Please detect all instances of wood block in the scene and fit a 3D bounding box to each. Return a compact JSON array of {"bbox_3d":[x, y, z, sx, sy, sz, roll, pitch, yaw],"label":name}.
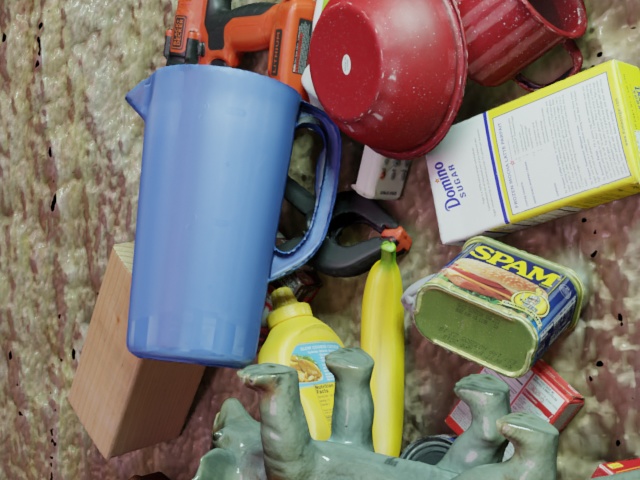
[{"bbox_3d":[-0.169,0.104,1.040,0.090,0.090,0.206,48,131,33],"label":"wood block"}]

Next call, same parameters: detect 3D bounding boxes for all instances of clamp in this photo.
[{"bbox_3d":[-0.006,0.001,0.940,0.172,0.039,0.120,14,81,33],"label":"clamp"}]

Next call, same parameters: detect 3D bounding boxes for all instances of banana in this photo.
[{"bbox_3d":[0.050,0.103,0.889,0.037,0.069,0.198,-2,81,13],"label":"banana"}]

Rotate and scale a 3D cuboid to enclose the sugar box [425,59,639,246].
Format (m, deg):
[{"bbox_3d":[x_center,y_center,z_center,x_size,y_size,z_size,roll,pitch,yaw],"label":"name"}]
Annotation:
[{"bbox_3d":[0.165,-0.061,0.811,0.177,0.048,0.093,-20,74,43],"label":"sugar box"}]

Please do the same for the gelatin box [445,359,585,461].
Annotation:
[{"bbox_3d":[0.149,0.131,0.822,0.073,0.030,0.089,45,113,34],"label":"gelatin box"}]

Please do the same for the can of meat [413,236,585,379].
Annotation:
[{"bbox_3d":[0.130,0.049,0.789,0.102,0.083,0.057,23,125,27],"label":"can of meat"}]

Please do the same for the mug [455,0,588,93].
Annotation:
[{"bbox_3d":[0.149,-0.161,0.812,0.117,0.093,0.082,47,131,-8],"label":"mug"}]

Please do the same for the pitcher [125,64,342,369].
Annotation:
[{"bbox_3d":[-0.083,-0.016,0.898,0.149,0.144,0.243,0,80,40],"label":"pitcher"}]

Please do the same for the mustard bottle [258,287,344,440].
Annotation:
[{"bbox_3d":[-0.005,0.130,0.917,0.058,0.096,0.192,-34,66,37],"label":"mustard bottle"}]

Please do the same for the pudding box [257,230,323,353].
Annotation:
[{"bbox_3d":[-0.059,0.037,1.009,0.114,0.039,0.090,51,120,32],"label":"pudding box"}]

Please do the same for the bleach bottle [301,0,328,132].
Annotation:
[{"bbox_3d":[0.037,-0.214,0.925,0.103,0.067,0.251,36,113,38],"label":"bleach bottle"}]

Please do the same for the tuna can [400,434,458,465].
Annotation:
[{"bbox_3d":[0.103,0.199,0.857,0.086,0.033,0.086,-3,85,42],"label":"tuna can"}]

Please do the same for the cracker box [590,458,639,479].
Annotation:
[{"bbox_3d":[0.244,0.274,0.702,0.214,0.071,0.164,39,112,38],"label":"cracker box"}]

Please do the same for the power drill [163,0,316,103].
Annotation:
[{"bbox_3d":[-0.080,-0.167,1.030,0.188,0.057,0.184,14,100,41],"label":"power drill"}]

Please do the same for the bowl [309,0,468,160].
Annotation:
[{"bbox_3d":[0.040,-0.139,0.830,0.162,0.055,0.162,19,114,50],"label":"bowl"}]
